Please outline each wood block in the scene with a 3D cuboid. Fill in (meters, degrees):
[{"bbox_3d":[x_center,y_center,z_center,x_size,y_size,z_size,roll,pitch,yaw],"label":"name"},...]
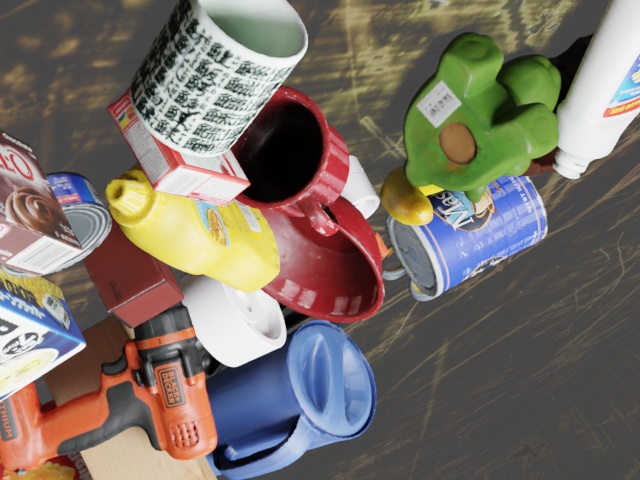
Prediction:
[{"bbox_3d":[-0.172,0.185,0.997,0.091,0.206,0.090,-31,159,-5],"label":"wood block"}]

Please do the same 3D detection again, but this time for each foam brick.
[{"bbox_3d":[-0.152,0.021,0.844,0.053,0.078,0.051,-30,159,0],"label":"foam brick"}]

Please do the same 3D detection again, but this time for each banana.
[{"bbox_3d":[0.091,-0.048,1.007,0.070,0.037,0.197,-2,-166,19],"label":"banana"}]

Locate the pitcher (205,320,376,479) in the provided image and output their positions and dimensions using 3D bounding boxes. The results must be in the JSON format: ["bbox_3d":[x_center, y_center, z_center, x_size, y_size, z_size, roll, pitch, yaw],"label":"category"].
[{"bbox_3d":[-0.068,0.196,1.202,0.243,0.145,0.148,-29,160,38],"label":"pitcher"}]

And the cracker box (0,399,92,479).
[{"bbox_3d":[-0.253,0.248,1.083,0.213,0.164,0.072,-25,160,-16],"label":"cracker box"}]

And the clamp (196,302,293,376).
[{"bbox_3d":[-0.086,0.085,1.127,0.171,0.039,0.120,-42,163,12],"label":"clamp"}]

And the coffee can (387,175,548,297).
[{"bbox_3d":[0.157,-0.015,1.148,0.140,0.103,0.103,-27,158,-13],"label":"coffee can"}]

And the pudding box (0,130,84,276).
[{"bbox_3d":[-0.202,-0.031,0.647,0.039,0.090,0.113,-33,159,7],"label":"pudding box"}]

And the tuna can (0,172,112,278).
[{"bbox_3d":[-0.197,-0.011,0.774,0.086,0.034,0.086,-27,158,-12],"label":"tuna can"}]

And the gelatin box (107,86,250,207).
[{"bbox_3d":[-0.096,-0.064,0.741,0.030,0.073,0.089,-39,158,20],"label":"gelatin box"}]

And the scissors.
[{"bbox_3d":[0.161,-0.001,1.211,0.202,0.096,0.016,-29,144,1],"label":"scissors"}]

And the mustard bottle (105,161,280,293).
[{"bbox_3d":[-0.101,-0.016,0.805,0.058,0.096,0.191,-35,158,13],"label":"mustard bottle"}]

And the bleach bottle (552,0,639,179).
[{"bbox_3d":[0.281,-0.165,0.952,0.102,0.068,0.251,-9,134,-39],"label":"bleach bottle"}]

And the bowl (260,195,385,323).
[{"bbox_3d":[-0.006,0.001,0.948,0.055,0.162,0.162,-58,174,-33],"label":"bowl"}]

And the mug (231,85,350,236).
[{"bbox_3d":[-0.019,-0.053,0.816,0.093,0.117,0.081,-37,163,10],"label":"mug"}]

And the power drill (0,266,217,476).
[{"bbox_3d":[-0.194,0.115,0.921,0.187,0.184,0.057,-14,178,5],"label":"power drill"}]

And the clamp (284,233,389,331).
[{"bbox_3d":[0.016,0.061,1.213,0.164,0.036,0.210,-5,149,-50],"label":"clamp"}]
